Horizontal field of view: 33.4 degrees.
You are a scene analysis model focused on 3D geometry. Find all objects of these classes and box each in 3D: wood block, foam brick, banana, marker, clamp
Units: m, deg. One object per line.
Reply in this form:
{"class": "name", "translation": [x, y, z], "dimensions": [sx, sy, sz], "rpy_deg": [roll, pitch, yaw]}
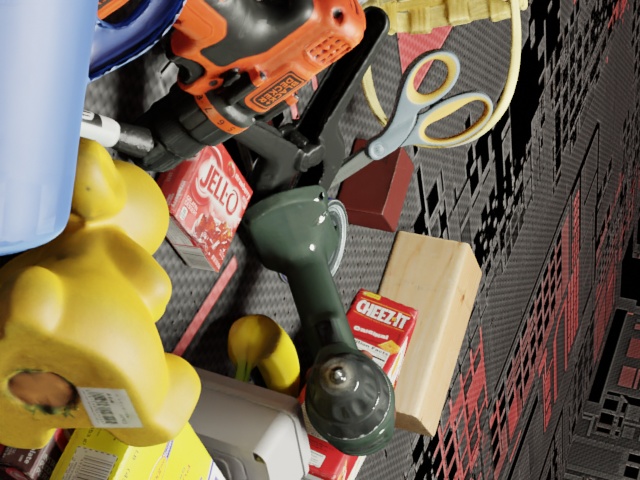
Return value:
{"class": "wood block", "translation": [0.109, 0.107, 1.216], "dimensions": [0.206, 0.090, 0.090], "rpy_deg": [-70, 154, -19]}
{"class": "foam brick", "translation": [0.056, -0.054, 1.065], "dimensions": [0.051, 0.053, 0.078], "rpy_deg": [49, 56, -62]}
{"class": "banana", "translation": [-0.048, 0.101, 0.905], "dimensions": [0.197, 0.037, 0.069], "rpy_deg": [48, 53, -73]}
{"class": "marker", "translation": [-0.142, -0.067, 0.595], "dimensions": [0.120, 0.020, 0.020], "rpy_deg": [15, 87, -47]}
{"class": "clamp", "translation": [-0.024, -0.074, 0.841], "dimensions": [0.164, 0.036, 0.210], "rpy_deg": [-31, 152, -30]}

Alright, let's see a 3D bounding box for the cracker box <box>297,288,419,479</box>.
{"class": "cracker box", "translation": [0.013, 0.175, 1.009], "dimensions": [0.164, 0.072, 0.213], "rpy_deg": [101, 15, -45]}

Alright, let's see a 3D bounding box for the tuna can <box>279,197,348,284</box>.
{"class": "tuna can", "translation": [-0.006, 0.001, 0.971], "dimensions": [0.086, 0.034, 0.086], "rpy_deg": [-40, 135, -55]}

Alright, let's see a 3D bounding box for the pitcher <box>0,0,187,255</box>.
{"class": "pitcher", "translation": [-0.144, -0.120, 0.465], "dimensions": [0.144, 0.149, 0.243], "rpy_deg": [-27, 128, -64]}

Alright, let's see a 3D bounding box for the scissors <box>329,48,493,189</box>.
{"class": "scissors", "translation": [0.051, -0.100, 0.924], "dimensions": [0.016, 0.201, 0.096], "rpy_deg": [-114, -175, -64]}

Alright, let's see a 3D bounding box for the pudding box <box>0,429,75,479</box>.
{"class": "pudding box", "translation": [-0.153, 0.129, 0.682], "dimensions": [0.113, 0.039, 0.090], "rpy_deg": [70, 37, -52]}

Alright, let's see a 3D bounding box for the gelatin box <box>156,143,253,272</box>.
{"class": "gelatin box", "translation": [-0.086, -0.029, 0.776], "dimensions": [0.089, 0.030, 0.073], "rpy_deg": [62, 44, -56]}

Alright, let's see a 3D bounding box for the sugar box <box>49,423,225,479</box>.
{"class": "sugar box", "translation": [-0.109, 0.167, 0.689], "dimensions": [0.176, 0.048, 0.093], "rpy_deg": [68, 39, -51]}

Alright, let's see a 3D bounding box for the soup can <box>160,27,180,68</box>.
{"class": "soup can", "translation": [-0.057, -0.154, 0.740], "dimensions": [0.102, 0.069, 0.068], "rpy_deg": [-34, 131, -59]}

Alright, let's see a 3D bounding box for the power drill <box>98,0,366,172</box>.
{"class": "power drill", "translation": [-0.090, -0.114, 0.616], "dimensions": [0.187, 0.185, 0.057], "rpy_deg": [21, 42, -53]}
